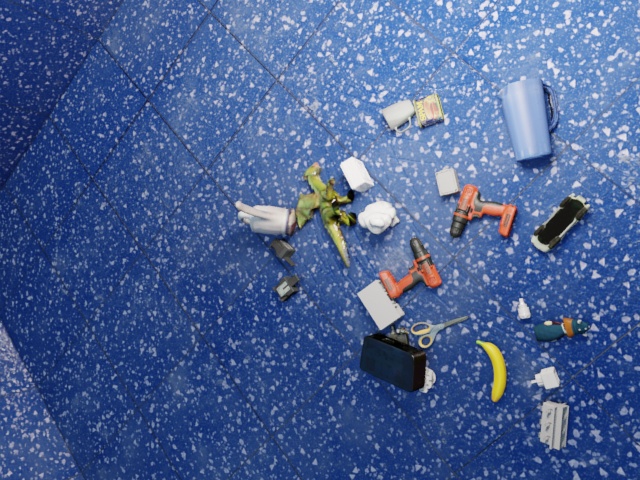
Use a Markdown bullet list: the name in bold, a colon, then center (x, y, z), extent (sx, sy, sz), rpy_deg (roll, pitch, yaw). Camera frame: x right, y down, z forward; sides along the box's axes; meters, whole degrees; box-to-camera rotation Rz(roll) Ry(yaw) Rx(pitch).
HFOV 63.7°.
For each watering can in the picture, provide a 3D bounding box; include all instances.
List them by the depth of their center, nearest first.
- **watering can**: center (-0.198, -0.081, 1.908), extent (0.224, 0.345, 0.105), rpy_deg (5, 81, 0)

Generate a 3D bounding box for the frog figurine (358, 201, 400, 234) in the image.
- **frog figurine**: center (0.194, -0.079, 1.785), extent (0.137, 0.159, 0.123), rpy_deg (-5, 84, 27)

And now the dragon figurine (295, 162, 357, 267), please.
- **dragon figurine**: center (0.006, -0.097, 1.934), extent (0.241, 0.122, 0.413), rpy_deg (-9, 81, 43)
